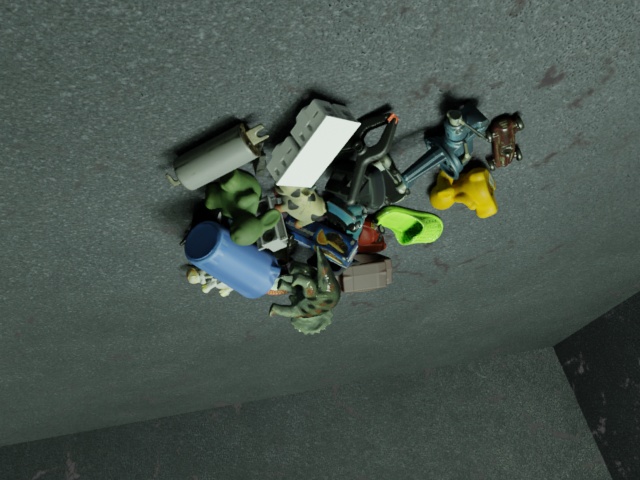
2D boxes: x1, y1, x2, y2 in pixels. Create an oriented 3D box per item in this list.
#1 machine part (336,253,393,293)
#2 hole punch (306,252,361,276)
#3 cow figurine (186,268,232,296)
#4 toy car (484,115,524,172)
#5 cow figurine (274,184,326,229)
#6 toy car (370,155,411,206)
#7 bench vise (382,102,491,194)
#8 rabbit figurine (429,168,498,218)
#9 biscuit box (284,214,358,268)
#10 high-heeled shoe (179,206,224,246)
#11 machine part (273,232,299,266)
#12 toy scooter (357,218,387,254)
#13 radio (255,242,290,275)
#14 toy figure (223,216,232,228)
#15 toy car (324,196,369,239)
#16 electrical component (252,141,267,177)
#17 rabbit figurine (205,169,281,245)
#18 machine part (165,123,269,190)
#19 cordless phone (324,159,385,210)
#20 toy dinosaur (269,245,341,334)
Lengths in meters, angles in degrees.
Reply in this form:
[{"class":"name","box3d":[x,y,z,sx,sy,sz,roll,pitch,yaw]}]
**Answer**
[{"class":"machine part","box3d":[0.103,0.097,1.617,0.201,0.087,0.201,-6,-174,-15]},{"class":"hole punch","box3d":[0.036,0.027,1.491,0.116,0.142,0.092,-31,134,-54]},{"class":"cow figurine","box3d":[-0.304,0.106,1.566,0.098,0.068,0.167,-34,150,22]},{"class":"toy car","box3d":[0.457,-0.231,1.331,0.089,0.053,0.202,-22,150,8]},{"class":"cow figurine","box3d":[-0.046,-0.106,1.289,0.127,0.085,0.194,-18,150,19]},{"class":"toy car","box3d":[0.170,-0.147,1.345,0.073,0.056,0.201,-29,150,12]},{"class":"bench vise","box3d":[0.270,-0.193,1.218,0.240,0.129,0.223,-37,169,3]},{"class":"rabbit figurine","box3d":[0.366,-0.123,1.424,0.173,0.122,0.162,-11,155,36]},{"class":"biscuit box","box3d":[-0.003,-0.004,1.396,0.203,0.063,0.059,25,156,15]},{"class":"high-heeled shoe","box3d":[-0.280,-0.020,1.383,0.145,0.086,0.248,-46,169,-4]},{"class":"machine part","box3d":[-0.099,0.018,1.420,0.084,0.039,0.138,21,143,11]},{"class":"toy scooter","box3d":[0.138,-0.006,1.543,0.135,0.075,0.183,7,154,-7]},{"class":"radio","box3d":[-0.179,0.067,1.553,0.131,0.073,0.229,-19,153,7]},{"class":"toy figure","box3d":[-0.216,-0.026,1.386,0.064,0.058,0.154,17,152,5]},{"class":"toy car","box3d":[0.078,-0.062,1.405,0.103,0.109,0.161,-45,156,-19]},{"class":"electrical component","box3d":[-0.131,-0.169,1.156,0.021,0.063,0.094,-5,151,-18]},{"class":"rabbit figurine","box3d":[-0.177,-0.055,1.227,0.121,0.170,0.159,-31,147,30]},{"class":"machine part","box3d":[-0.212,-0.169,1.105,0.243,0.079,0.079,-25,150,17]},{"class":"cordless phone","box3d":[0.113,-0.107,1.276,0.147,0.088,0.184,20,168,43]},{"class":"toy dinosaur","box3d":[-0.013,0.149,1.475,0.192,0.131,0.404,19,149,-17]}]
